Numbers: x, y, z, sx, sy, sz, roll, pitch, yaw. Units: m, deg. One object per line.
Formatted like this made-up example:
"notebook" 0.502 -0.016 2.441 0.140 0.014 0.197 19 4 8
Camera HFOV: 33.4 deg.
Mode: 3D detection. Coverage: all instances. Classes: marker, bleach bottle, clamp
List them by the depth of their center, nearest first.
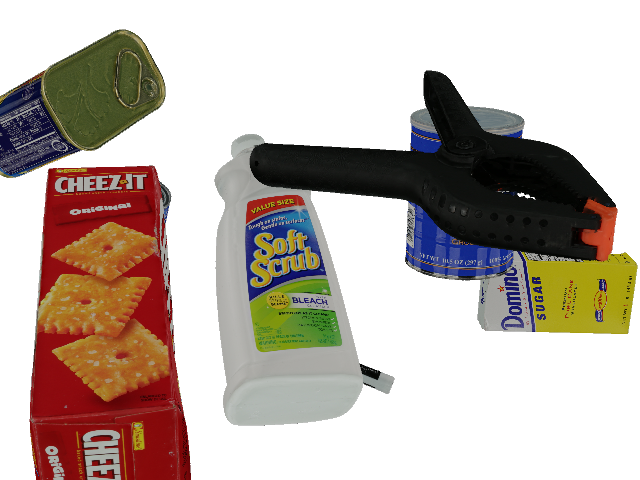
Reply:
"clamp" 0.071 -0.038 0.614 0.164 0.036 0.210 -24 38 -27
"bleach bottle" -0.042 0.017 0.824 0.102 0.251 0.068 0 -39 -20
"marker" 0.017 0.127 1.097 0.121 0.020 0.020 22 2 6

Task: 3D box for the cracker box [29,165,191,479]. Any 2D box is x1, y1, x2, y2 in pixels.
"cracker box" -0.111 0.081 0.579 0.072 0.164 0.214 -3 34 -9

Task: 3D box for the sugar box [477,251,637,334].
"sugar box" 0.280 0.062 1.269 0.176 0.093 0.048 0 19 -4

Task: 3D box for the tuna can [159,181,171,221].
"tuna can" -0.186 -0.034 1.008 0.086 0.034 0.086 12 29 -7

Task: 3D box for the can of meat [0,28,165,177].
"can of meat" -0.166 -0.088 0.701 0.084 0.057 0.102 -16 20 37

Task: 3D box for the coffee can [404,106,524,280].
"coffee can" 0.132 -0.046 0.989 0.103 0.140 0.103 1 18 0
